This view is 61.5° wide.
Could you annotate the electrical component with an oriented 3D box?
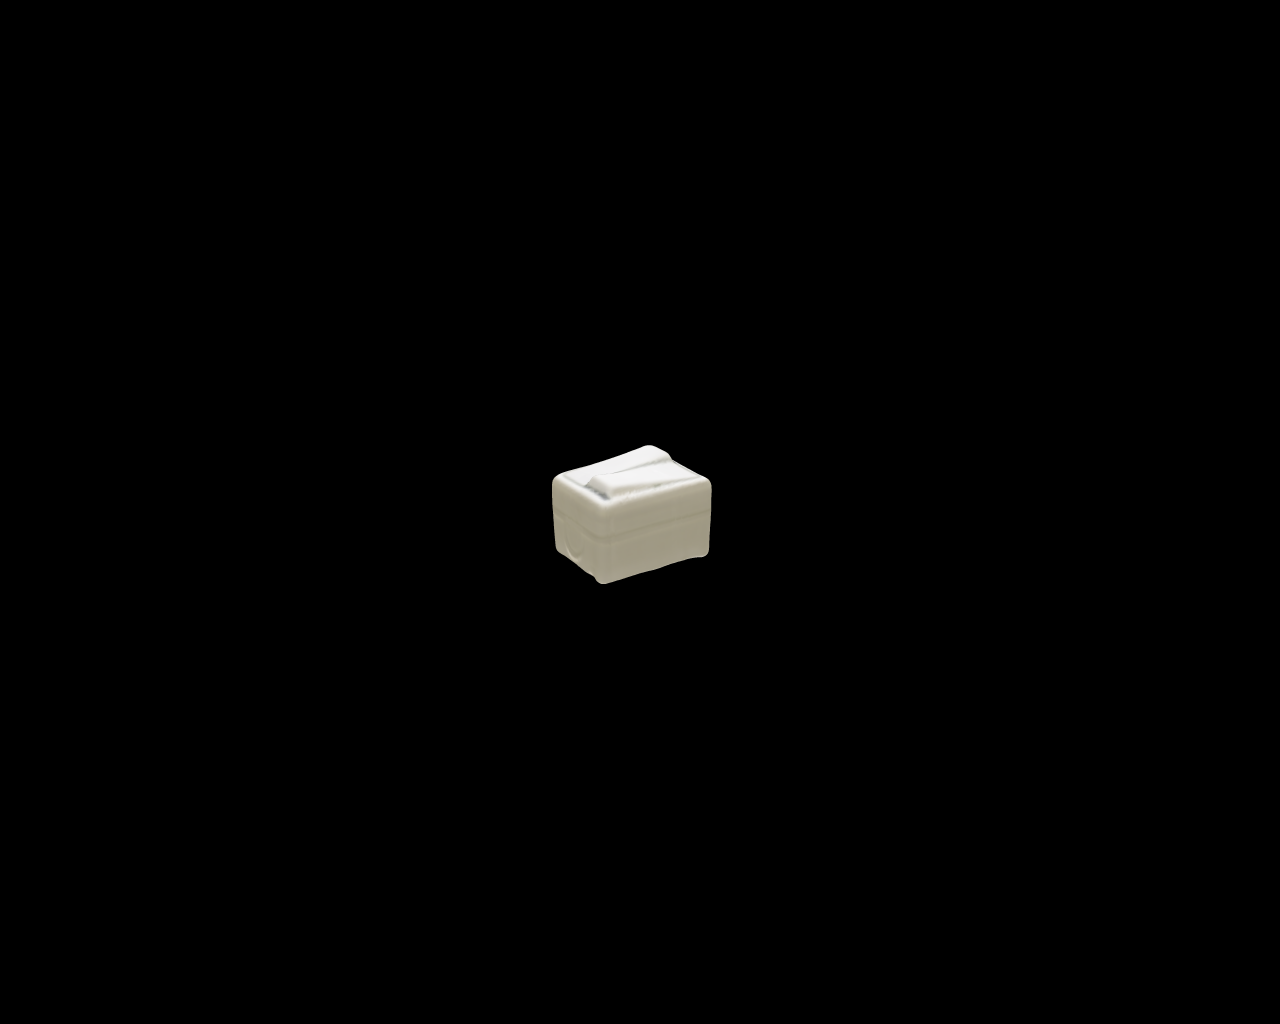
[{"bbox_3d":[0.001,-0.003,0.650,0.096,0.061,0.062,-14,27,-29],"label":"electrical component"}]
